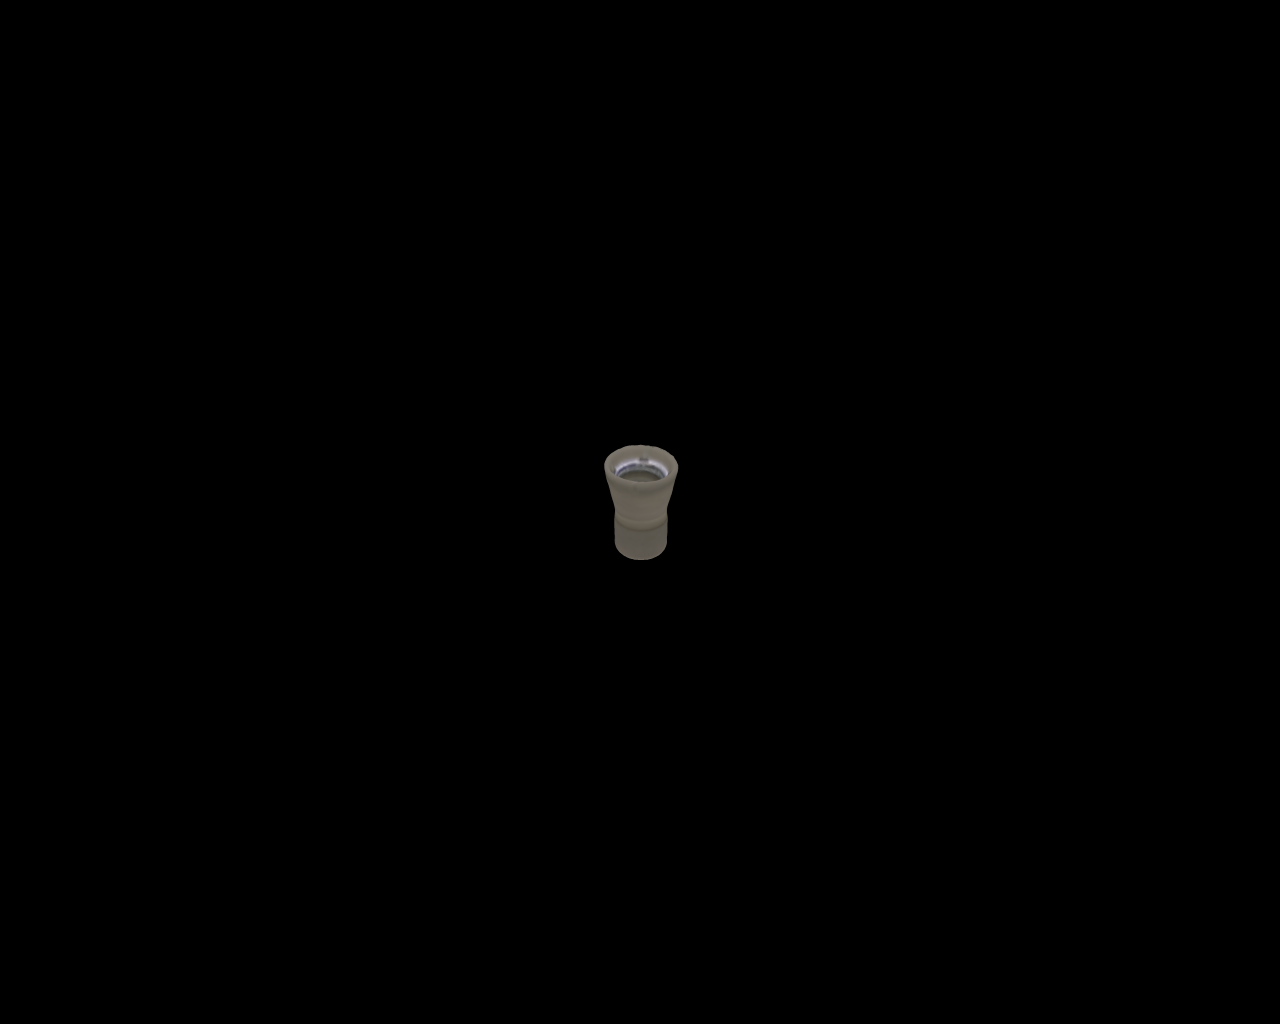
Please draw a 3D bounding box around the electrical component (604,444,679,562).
[{"bbox_3d":[0.001,-0.003,0.650,0.044,0.065,0.044,0,35,0],"label":"electrical component"}]
